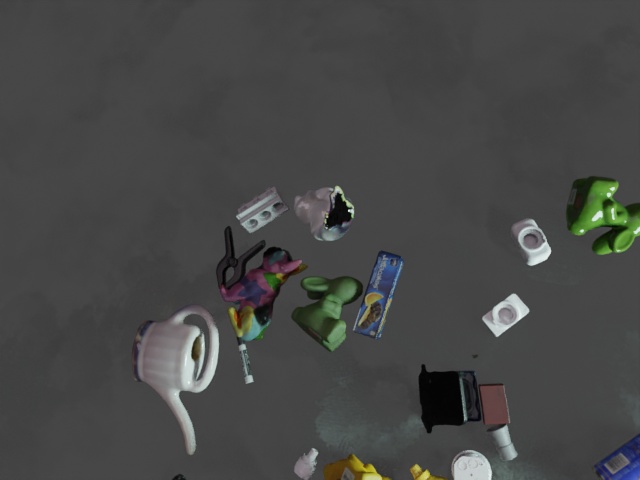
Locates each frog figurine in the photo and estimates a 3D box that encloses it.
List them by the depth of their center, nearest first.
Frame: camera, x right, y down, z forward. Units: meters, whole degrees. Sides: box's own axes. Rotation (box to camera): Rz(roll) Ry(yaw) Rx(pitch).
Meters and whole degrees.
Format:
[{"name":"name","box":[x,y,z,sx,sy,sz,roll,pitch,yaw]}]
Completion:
[{"name":"frog figurine","box":[0.004,-0.065,1.301,0.159,0.122,0.138,-5,81,52]}]

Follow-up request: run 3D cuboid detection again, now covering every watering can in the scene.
[{"name":"watering can","box":[-0.365,0.330,1.275,0.224,0.103,0.352,3,76,18]}]
